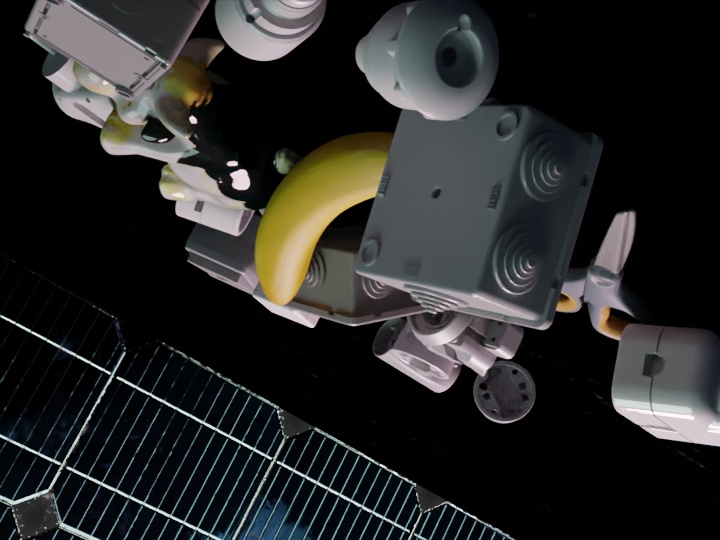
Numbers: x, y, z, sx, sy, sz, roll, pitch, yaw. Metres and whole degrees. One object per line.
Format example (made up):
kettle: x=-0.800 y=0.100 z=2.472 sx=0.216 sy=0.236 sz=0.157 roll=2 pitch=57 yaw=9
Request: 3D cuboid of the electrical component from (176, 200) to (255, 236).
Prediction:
electrical component: x=-0.100 y=-0.056 z=0.778 sx=0.047 sy=0.055 sz=0.055 roll=23 pitch=167 yaw=3

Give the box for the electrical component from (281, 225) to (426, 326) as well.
electrical component: x=0.000 y=0.000 z=0.725 sx=0.100 sy=0.048 sz=0.100 roll=-9 pitch=-165 yaw=-40

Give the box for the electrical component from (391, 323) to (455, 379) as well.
electrical component: x=0.062 y=0.061 z=0.929 sx=0.055 sy=0.047 sz=0.055 roll=26 pitch=168 yaw=6

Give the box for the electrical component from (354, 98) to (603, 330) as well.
electrical component: x=0.050 y=-0.027 z=0.481 sx=0.048 sy=0.099 sz=0.100 roll=21 pitch=174 yaw=-38

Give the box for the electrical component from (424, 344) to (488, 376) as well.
electrical component: x=0.084 y=0.053 z=0.858 sx=0.055 sy=0.045 sz=0.045 roll=26 pitch=168 yaw=9

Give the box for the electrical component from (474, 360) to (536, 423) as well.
electrical component: x=0.132 y=0.113 z=0.983 sx=0.055 sy=0.055 sz=0.047 roll=25 pitch=171 yaw=11

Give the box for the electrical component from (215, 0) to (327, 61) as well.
electrical component: x=-0.033 y=-0.112 z=0.439 sx=0.040 sy=0.040 sz=0.078 roll=31 pitch=167 yaw=-17

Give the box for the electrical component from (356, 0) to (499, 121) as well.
electrical component: x=0.021 y=-0.085 z=0.429 sx=0.048 sy=0.048 sz=0.062 roll=35 pitch=172 yaw=-33

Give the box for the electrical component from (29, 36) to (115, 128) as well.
electrical component: x=-0.170 y=-0.124 z=0.669 sx=0.077 sy=0.043 sz=0.079 roll=13 pitch=161 yaw=49

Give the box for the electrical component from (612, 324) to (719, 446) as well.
electrical component: x=0.197 y=0.070 z=0.638 sx=0.059 sy=0.053 sz=0.095 roll=3 pitch=162 yaw=37

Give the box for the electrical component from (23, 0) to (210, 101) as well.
electrical component: x=-0.111 y=-0.125 z=0.499 sx=0.062 sy=0.061 sz=0.096 roll=31 pitch=167 yaw=-19

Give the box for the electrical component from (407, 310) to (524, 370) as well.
electrical component: x=0.071 y=0.035 z=0.782 sx=0.078 sy=0.058 sz=0.057 roll=14 pitch=165 yaw=48

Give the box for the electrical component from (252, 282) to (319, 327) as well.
electrical component: x=-0.057 y=-0.001 z=0.881 sx=0.047 sy=0.065 sz=0.076 roll=20 pitch=166 yaw=31

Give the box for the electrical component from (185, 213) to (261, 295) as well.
electrical component: x=-0.105 y=-0.013 z=0.942 sx=0.062 sy=0.061 sz=0.096 roll=23 pitch=167 yaw=16

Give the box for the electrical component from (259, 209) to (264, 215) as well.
electrical component: x=-0.051 y=-0.048 z=0.736 sx=0.040 sy=0.040 sz=0.078 roll=33 pitch=167 yaw=-26

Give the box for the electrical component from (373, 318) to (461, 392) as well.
electrical component: x=0.063 y=0.081 z=1.013 sx=0.077 sy=0.044 sz=0.079 roll=33 pitch=166 yaw=-24
